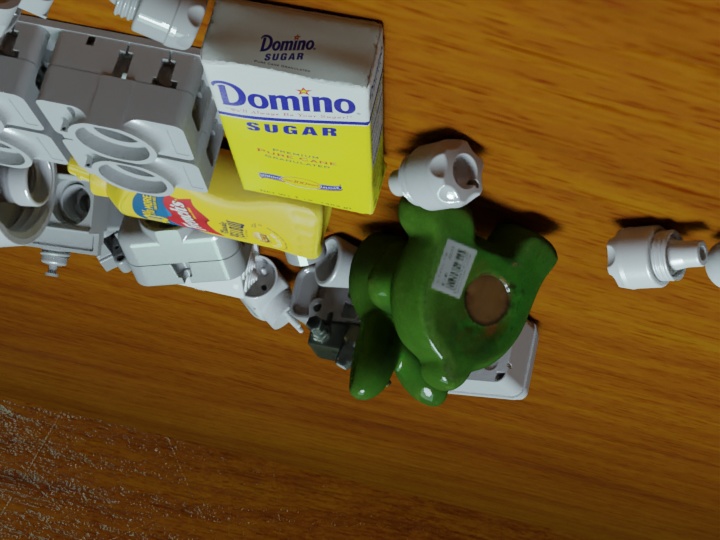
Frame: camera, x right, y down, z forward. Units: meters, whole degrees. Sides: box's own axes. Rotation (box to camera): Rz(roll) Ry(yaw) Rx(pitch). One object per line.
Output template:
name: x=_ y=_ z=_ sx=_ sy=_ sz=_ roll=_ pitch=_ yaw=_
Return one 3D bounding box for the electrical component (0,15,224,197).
electrical component: x=-0.188 y=-0.104 z=0.680 sx=0.186 sy=0.060 sz=0.105 roll=12 pitch=163 yaw=5

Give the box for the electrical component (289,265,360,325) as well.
electrical component: x=-0.009 y=0.031 z=0.997 sx=0.095 sy=0.053 sz=0.059 roll=3 pitch=160 yaw=30

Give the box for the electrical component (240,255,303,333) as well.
electrical component: x=-0.083 y=0.030 z=1.029 sx=0.079 sy=0.043 sz=0.077 roll=45 pitch=170 yaw=16

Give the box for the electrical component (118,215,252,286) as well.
electrical component: x=-0.141 y=-0.028 z=0.862 sx=0.095 sy=0.053 sz=0.059 roll=-4 pitch=134 yaw=11

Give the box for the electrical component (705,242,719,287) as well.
electrical component: x=0.253 y=-0.009 z=0.699 sx=0.044 sy=0.044 sz=0.065 roll=14 pitch=168 yaw=-2

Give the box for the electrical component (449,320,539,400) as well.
electrical component: x=0.106 y=0.077 z=1.019 sx=0.113 sy=0.078 sz=0.057 roll=2 pitch=157 yaw=33

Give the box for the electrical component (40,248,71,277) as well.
electrical component: x=-0.266 y=-0.033 z=0.949 sx=0.040 sy=0.078 sz=0.040 roll=10 pitch=178 yaw=0

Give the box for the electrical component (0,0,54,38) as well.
electrical component: x=-0.197 y=-0.150 z=0.546 sx=0.078 sy=0.058 sz=0.057 roll=20 pitch=159 yaw=-24

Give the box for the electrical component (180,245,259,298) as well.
electrical component: x=-0.139 y=-0.015 z=0.954 sx=0.100 sy=0.048 sz=0.099 roll=13 pitch=163 yaw=1

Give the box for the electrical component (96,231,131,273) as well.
electrical component: x=-0.219 y=-0.037 z=0.929 sx=0.048 sy=0.066 sz=0.055 roll=-26 pitch=146 yaw=-3

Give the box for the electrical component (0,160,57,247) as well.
electrical component: x=-0.260 y=-0.067 z=0.782 sx=0.060 sy=0.108 sz=0.108 roll=3 pitch=161 yaw=12

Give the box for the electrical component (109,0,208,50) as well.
electrical component: x=-0.112 y=-0.139 z=0.556 sx=0.061 sy=0.035 sz=0.035 roll=20 pitch=162 yaw=-16

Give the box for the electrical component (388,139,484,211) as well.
electrical component: x=0.045 y=-0.059 z=0.684 sx=0.043 sy=0.043 sz=0.062 roll=26 pitch=161 yaw=-36

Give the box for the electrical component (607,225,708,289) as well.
electrical component: x=0.202 y=-0.009 z=0.727 sx=0.062 sy=0.043 sz=0.043 roll=-4 pitch=156 yaw=41

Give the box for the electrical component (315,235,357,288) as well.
electrical component: x=0.000 y=0.000 z=0.914 sx=0.065 sy=0.044 sz=0.044 roll=17 pitch=163 yaw=-28

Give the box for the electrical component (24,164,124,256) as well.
electrical component: x=-0.253 y=-0.058 z=0.869 sx=0.121 sy=0.078 sz=0.063 roll=8 pitch=-176 yaw=17
